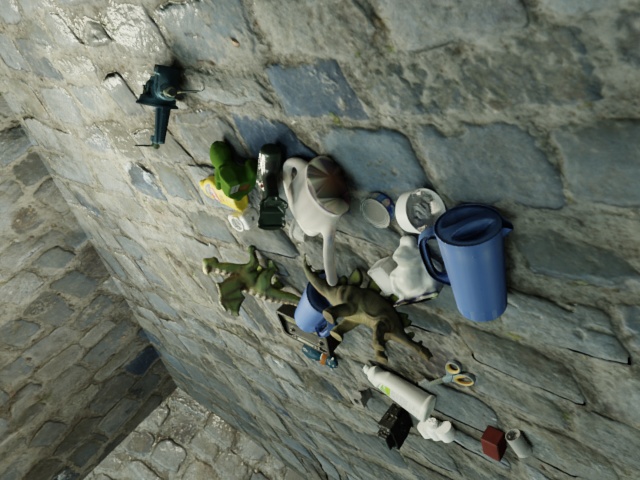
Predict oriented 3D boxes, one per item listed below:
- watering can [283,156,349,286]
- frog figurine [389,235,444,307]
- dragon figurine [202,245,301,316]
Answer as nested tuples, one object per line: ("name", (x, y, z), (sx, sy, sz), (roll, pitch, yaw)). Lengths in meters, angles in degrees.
("watering can", (0.004, -0.065, 1.300), (0.350, 0.105, 0.221), (65, 150, 9))
("frog figurine", (0.226, 0.071, 1.246), (0.135, 0.123, 0.161), (-29, 66, 48))
("dragon figurine", (-0.234, 0.172, 1.732), (0.413, 0.247, 0.119), (39, 141, 16))
